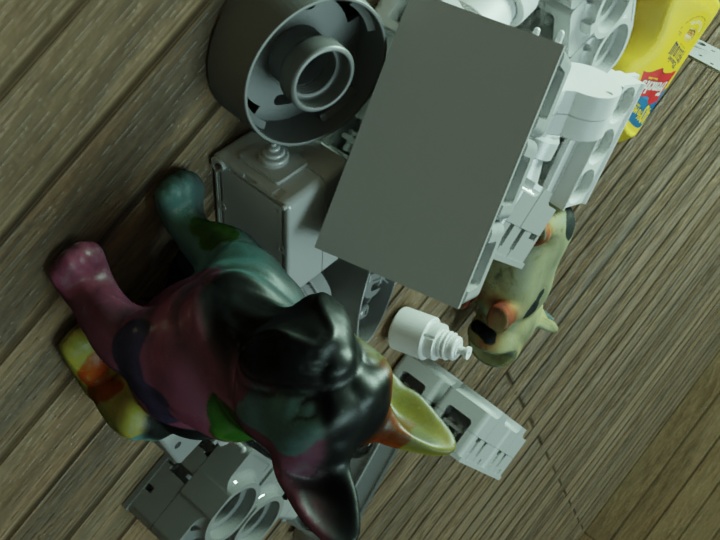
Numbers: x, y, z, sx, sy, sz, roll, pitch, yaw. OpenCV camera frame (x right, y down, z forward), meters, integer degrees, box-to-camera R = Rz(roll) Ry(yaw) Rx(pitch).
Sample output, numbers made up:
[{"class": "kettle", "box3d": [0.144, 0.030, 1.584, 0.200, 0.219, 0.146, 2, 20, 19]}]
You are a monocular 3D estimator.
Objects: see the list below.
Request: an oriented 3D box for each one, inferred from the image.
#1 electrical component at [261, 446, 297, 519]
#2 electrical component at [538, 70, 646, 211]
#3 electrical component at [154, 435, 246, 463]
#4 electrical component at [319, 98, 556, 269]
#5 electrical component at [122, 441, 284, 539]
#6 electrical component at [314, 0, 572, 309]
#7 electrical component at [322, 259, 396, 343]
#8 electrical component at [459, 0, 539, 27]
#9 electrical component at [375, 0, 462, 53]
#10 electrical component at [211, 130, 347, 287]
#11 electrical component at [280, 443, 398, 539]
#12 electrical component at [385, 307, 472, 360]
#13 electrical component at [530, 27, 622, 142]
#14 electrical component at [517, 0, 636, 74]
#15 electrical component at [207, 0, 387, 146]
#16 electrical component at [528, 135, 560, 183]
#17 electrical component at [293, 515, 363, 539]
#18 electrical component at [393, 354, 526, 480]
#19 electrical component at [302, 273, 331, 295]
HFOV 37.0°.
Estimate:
[{"class": "electrical component", "box3d": [-0.055, 0.156, 0.889, 0.089, 0.050, 0.056, -54, 155, -1]}, {"class": "electrical component", "box3d": [0.191, -0.123, 0.953, 0.079, 0.063, 0.121, -17, 136, -49]}, {"class": "electrical component", "box3d": [-0.095, 0.089, 0.700, 0.083, 0.076, 0.047, -46, 154, -18]}, {"class": "electrical component", "box3d": [0.059, -0.063, 0.744, 0.060, 0.105, 0.186, -59, 155, 9]}, {"class": "electrical component", "box3d": [-0.075, 0.130, 0.806, 0.186, 0.060, 0.105, -51, 155, -8]}, {"class": "electrical component", "box3d": [0.048, -0.066, 0.605, 0.150, 0.089, 0.062, -69, 167, 9]}, {"class": "electrical component", "box3d": [0.000, 0.000, 0.763, 0.099, 0.064, 0.099, -43, 145, -41]}, {"class": "electrical component", "box3d": [0.089, -0.178, 0.726, 0.055, 0.045, 0.045, -46, 154, -19]}, {"class": "electrical component", "box3d": [0.032, -0.149, 0.664, 0.063, 0.042, 0.081, -56, 156, 0]}, {"class": "electrical component", "box3d": [-0.044, -0.044, 0.638, 0.061, 0.062, 0.096, -38, 151, -31]}, {"class": "electrical component", "box3d": [-0.018, 0.171, 0.955, 0.121, 0.079, 0.063, -63, 176, 18]}, {"class": "electrical component", "box3d": [0.061, 0.061, 0.948, 0.040, 0.078, 0.040, -42, 142, -45]}, {"class": "electrical component", "box3d": [0.124, -0.138, 0.766, 0.138, 0.052, 0.073, 2, 128, -18]}, {"class": "electrical component", "box3d": [0.165, -0.210, 0.799, 0.089, 0.062, 0.150, -46, 154, -18]}, {"class": "electrical component", "box3d": [-0.036, -0.119, 0.584, 0.099, 0.064, 0.099, -26, 142, -22]}, {"class": "electrical component", "box3d": [0.141, -0.098, 0.920, 0.045, 0.045, 0.055, -14, 133, -55]}, {"class": "electrical component", "box3d": [-0.035, 0.236, 1.033, 0.077, 0.044, 0.079, -58, 154, 8]}, {"class": "electrical component", "box3d": [0.098, 0.146, 1.081, 0.060, 0.105, 0.186, -54, 156, -2]}, {"class": "electrical component", "box3d": [-0.056, 0.018, 0.701, 0.057, 0.058, 0.078, -43, 153, -18]}]
